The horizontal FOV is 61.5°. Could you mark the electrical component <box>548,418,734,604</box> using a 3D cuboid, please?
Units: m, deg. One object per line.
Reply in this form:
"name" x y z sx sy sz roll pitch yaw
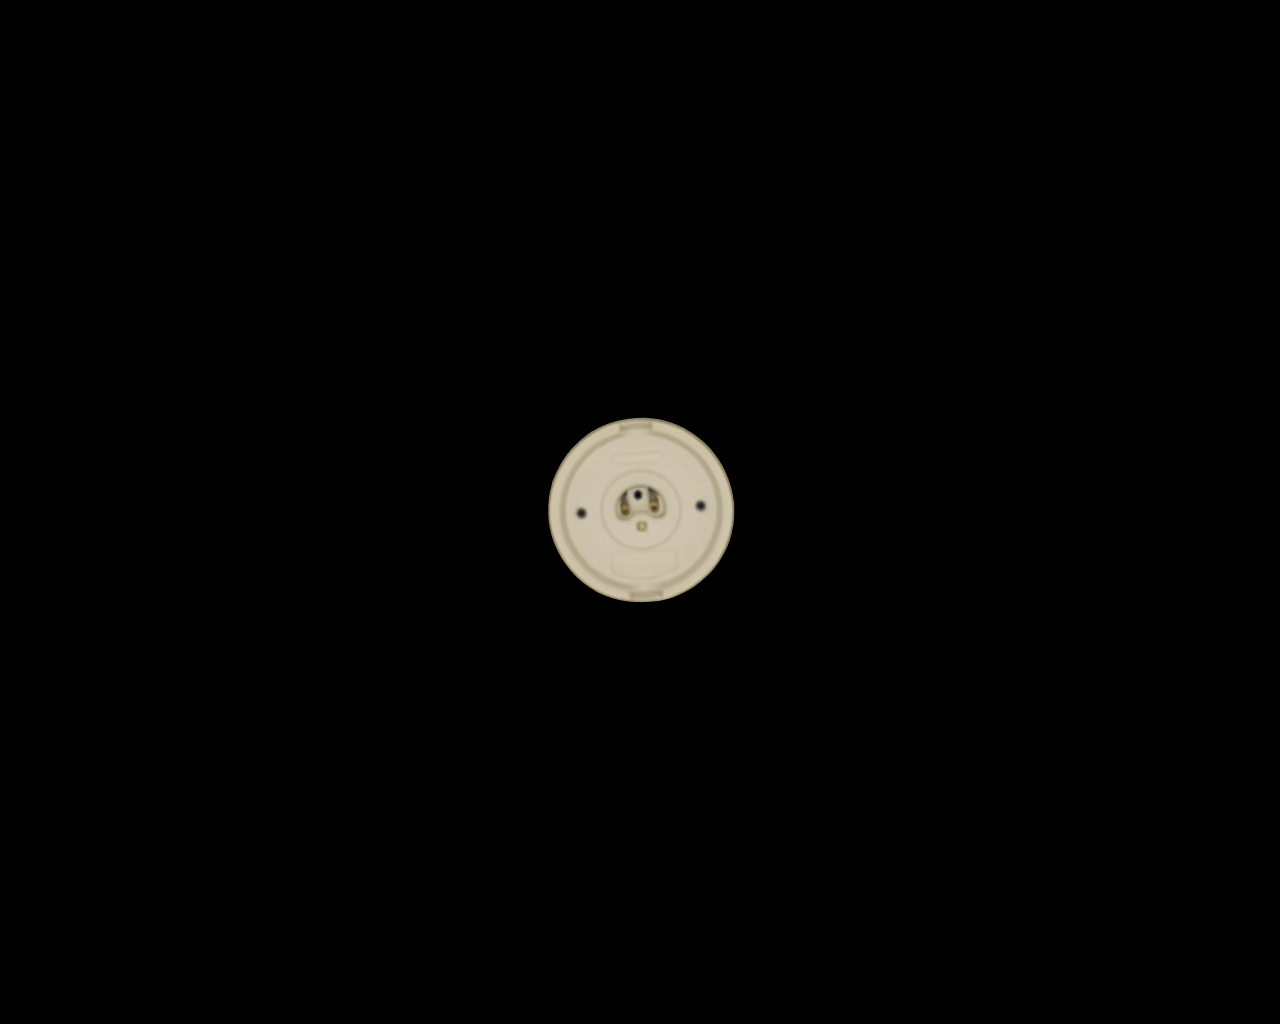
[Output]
"electrical component" 0.001 -0.003 0.650 0.108 0.108 0.060 0 4 0
